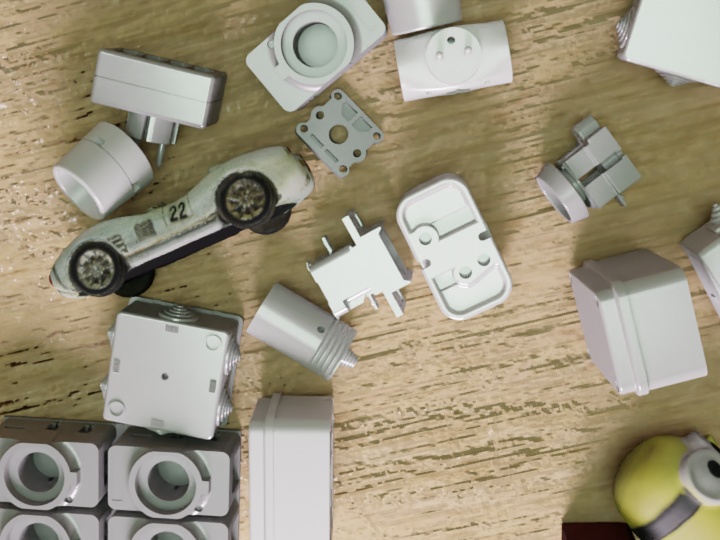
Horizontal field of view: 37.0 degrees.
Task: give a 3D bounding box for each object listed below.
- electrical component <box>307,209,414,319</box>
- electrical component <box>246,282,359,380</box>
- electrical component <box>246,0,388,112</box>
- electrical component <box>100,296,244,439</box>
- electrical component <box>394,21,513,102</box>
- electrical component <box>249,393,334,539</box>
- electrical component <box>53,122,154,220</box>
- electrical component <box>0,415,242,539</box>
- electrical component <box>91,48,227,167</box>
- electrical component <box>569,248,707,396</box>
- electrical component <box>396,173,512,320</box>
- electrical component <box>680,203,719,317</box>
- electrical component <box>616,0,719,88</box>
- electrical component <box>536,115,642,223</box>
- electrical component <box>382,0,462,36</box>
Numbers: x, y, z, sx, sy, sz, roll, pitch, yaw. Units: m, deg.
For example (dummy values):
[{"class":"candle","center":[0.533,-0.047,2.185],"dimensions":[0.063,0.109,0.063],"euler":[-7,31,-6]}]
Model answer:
[{"class":"electrical component","center":[0.000,0.000,0.782],"dimensions":[0.064,0.042,0.081],"euler":[-28,96,11]},{"class":"electrical component","center":[-0.038,0.048,0.791],"dimensions":[0.081,0.043,0.043],"euler":[31,100,-2]},{"class":"electrical component","center":[-0.029,-0.156,0.750],"dimensions":[0.089,0.055,0.050],"euler":[-39,95,9]},{"class":"electrical component","center":[-0.140,0.073,0.799],"dimensions":[0.100,0.048,0.099],"euler":[11,100,2]},{"class":"electrical component","center":[0.064,-0.144,0.734],"dimensions":[0.077,0.079,0.043],"euler":[-10,94,5]},{"class":"electrical component","center":[-0.049,0.153,0.792],"dimensions":[0.057,0.078,0.113],"euler":[1,100,1]},{"class":"electrical component","center":[-0.182,-0.068,0.758],"dimensions":[0.055,0.055,0.047],"euler":[45,65,-4]},{"class":"electrical component","center":[-0.188,0.175,0.813],"dimensions":[0.186,0.060,0.105],"euler":[3,100,3]},{"class":"electrical component","center":[-0.147,-0.112,0.769],"dimensions":[0.083,0.047,0.075],"euler":[14,103,1]},{"class":"electrical component","center":[0.188,0.034,0.739],"dimensions":[0.057,0.113,0.078],"euler":[-15,98,3]},{"class":"electrical component","center":[0.067,-0.018,0.765],"dimensions":[0.054,0.059,0.095],"euler":[-26,97,8]},{"class":"electrical component","center":[0.267,-0.002,0.754],"dimensions":[0.061,0.061,0.096],"euler":[-36,96,9]},{"class":"electrical component","center":[0.231,-0.174,0.734],"dimensions":[0.100,0.048,0.099],"euler":[16,100,1]},{"class":"electrical component","center":[0.159,-0.066,0.759],"dimensions":[0.055,0.048,0.066],"euler":[-38,95,1]},{"class":"electrical component","center":[0.042,-0.190,0.741],"dimensions":[0.055,0.055,0.047],"euler":[-12,102,6]}]
